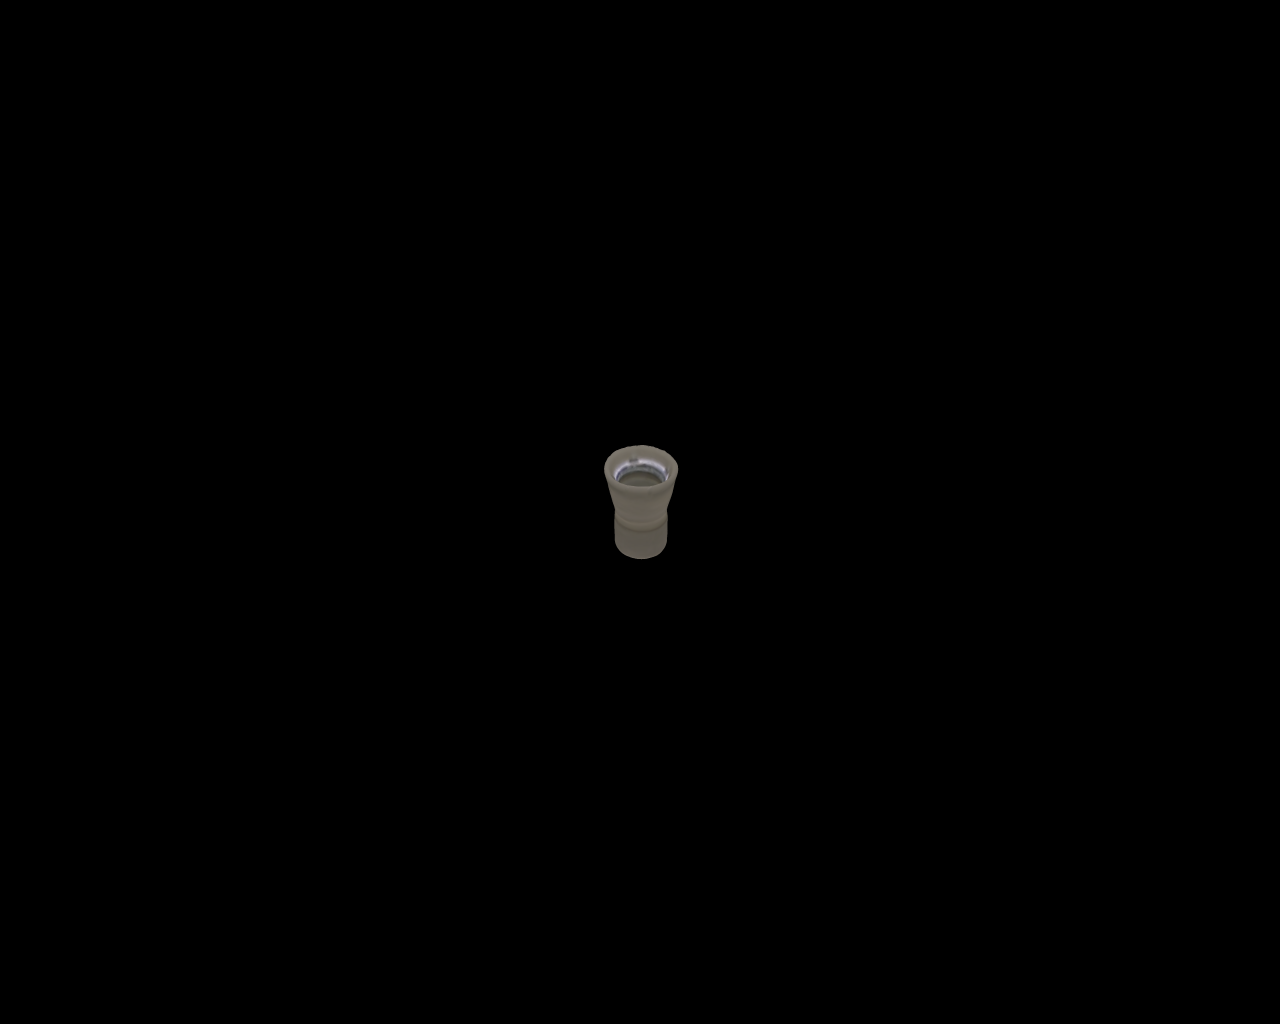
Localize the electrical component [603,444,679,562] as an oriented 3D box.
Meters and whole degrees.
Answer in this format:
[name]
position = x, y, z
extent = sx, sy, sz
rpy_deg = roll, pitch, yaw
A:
[electrical component]
position = 0.001, -0.003, 0.650
extent = 0.044, 0.065, 0.044
rpy_deg = 0, 40, 0
